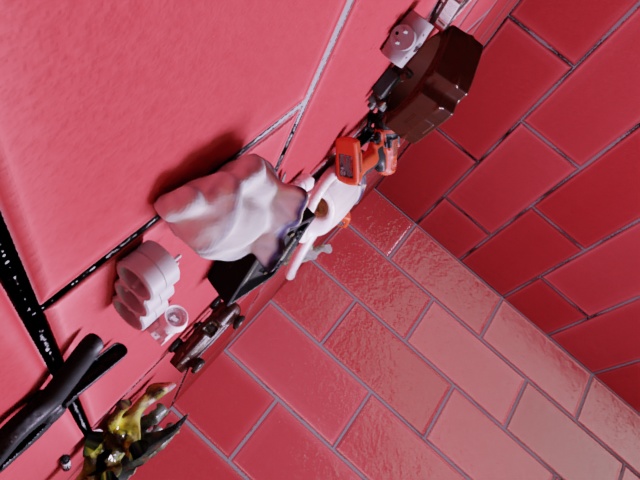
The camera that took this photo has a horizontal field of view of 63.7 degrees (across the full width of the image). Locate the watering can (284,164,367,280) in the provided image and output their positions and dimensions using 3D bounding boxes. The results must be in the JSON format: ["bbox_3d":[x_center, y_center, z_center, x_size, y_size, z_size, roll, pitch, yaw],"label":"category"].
[{"bbox_3d":[0.004,-0.062,1.232,0.228,0.104,0.339,-45,164,-41],"label":"watering can"}]

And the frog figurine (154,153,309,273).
[{"bbox_3d":[-0.108,-0.034,0.551,0.159,0.125,0.135,8,142,-41],"label":"frog figurine"}]

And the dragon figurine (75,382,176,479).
[{"bbox_3d":[-0.495,0.488,1.193,0.416,0.122,0.240,-48,-175,-24],"label":"dragon figurine"}]
